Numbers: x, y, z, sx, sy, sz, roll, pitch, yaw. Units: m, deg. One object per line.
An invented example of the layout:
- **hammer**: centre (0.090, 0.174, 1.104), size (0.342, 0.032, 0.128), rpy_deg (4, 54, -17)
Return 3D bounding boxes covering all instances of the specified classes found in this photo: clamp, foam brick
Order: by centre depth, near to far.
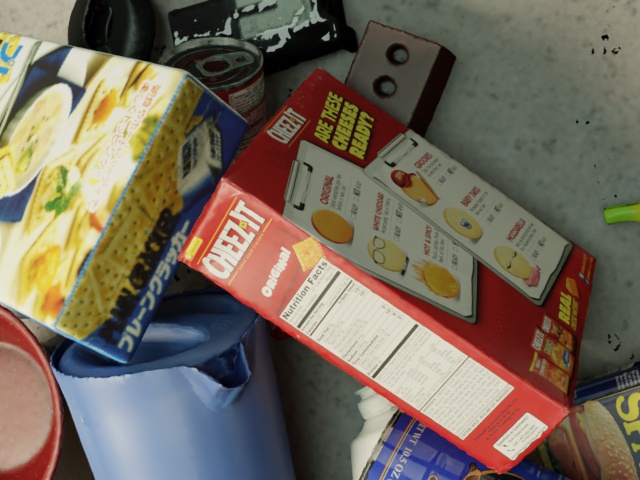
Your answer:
- **foam brick**: centre (0.048, -0.098, 0.702), size (0.053, 0.051, 0.078), rpy_deg (23, 97, 17)
- **clamp**: centre (-0.159, -0.117, 0.776), size (0.120, 0.039, 0.171), rpy_deg (-13, 77, 30)

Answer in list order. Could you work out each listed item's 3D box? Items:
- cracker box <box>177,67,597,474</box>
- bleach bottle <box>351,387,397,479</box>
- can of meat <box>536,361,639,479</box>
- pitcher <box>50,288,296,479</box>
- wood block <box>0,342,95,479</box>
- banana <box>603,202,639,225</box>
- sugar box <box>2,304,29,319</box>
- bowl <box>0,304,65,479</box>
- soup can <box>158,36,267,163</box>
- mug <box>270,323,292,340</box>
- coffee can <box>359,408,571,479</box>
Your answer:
- **cracker box**: centre (0.047, 0.012, 0.613), size (0.213, 0.164, 0.072), rpy_deg (34, 124, -1)
- **bleach bottle**: centre (0.095, 0.203, 0.684), size (0.103, 0.068, 0.251), rpy_deg (-28, 79, 14)
- **can of meat**: centre (0.183, 0.131, 0.656), size (0.084, 0.057, 0.102), rpy_deg (-22, 83, 20)
- **pitcher**: centre (-0.081, 0.160, 0.689), size (0.145, 0.149, 0.243), rpy_deg (-10, 106, 8)
- **wood block**: centre (-0.201, 0.187, 0.768), size (0.090, 0.090, 0.206), rpy_deg (-37, 79, 15)
- **banana**: centre (0.261, 0.036, 0.641), size (0.198, 0.037, 0.070), rpy_deg (52, 123, 13)
- **sugar box**: centre (-0.264, 0.016, 0.813), size (0.176, 0.048, 0.093), rpy_deg (-3, 89, 16)
- **bowl**: centre (-0.227, 0.113, 0.699), size (0.162, 0.055, 0.162), rpy_deg (0, 89, 17)
- **soup can**: centre (-0.068, -0.074, 0.709), size (0.069, 0.068, 0.102), rpy_deg (12, 131, 18)
- **mug**: centre (-0.005, 0.001, 0.708), size (0.117, 0.093, 0.081), rpy_deg (-31, 74, -15)
- **coffee can**: centre (0.091, 0.167, 0.605), size (0.140, 0.102, 0.103), rpy_deg (24, 98, 15)
